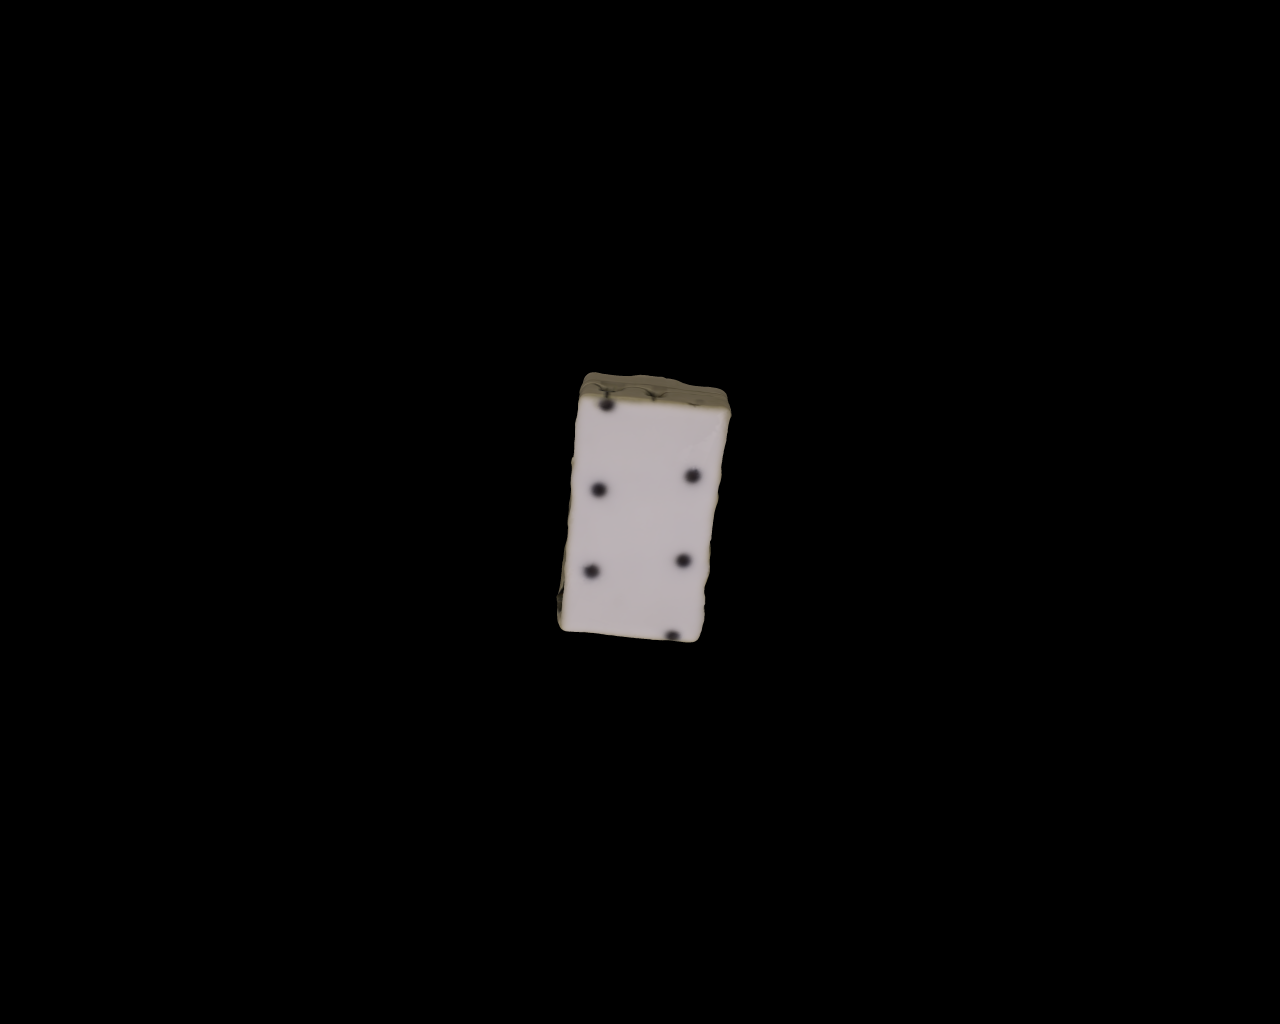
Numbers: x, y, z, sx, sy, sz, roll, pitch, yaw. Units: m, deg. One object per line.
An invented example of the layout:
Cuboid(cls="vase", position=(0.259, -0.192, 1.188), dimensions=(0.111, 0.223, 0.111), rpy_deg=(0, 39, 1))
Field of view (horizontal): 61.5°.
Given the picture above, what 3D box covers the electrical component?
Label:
Cuboid(cls="electrical component", position=(0.001, -0.003, 0.650), dimensions=(0.089, 0.150, 0.062), rpy_deg=(7, 20, -2))
